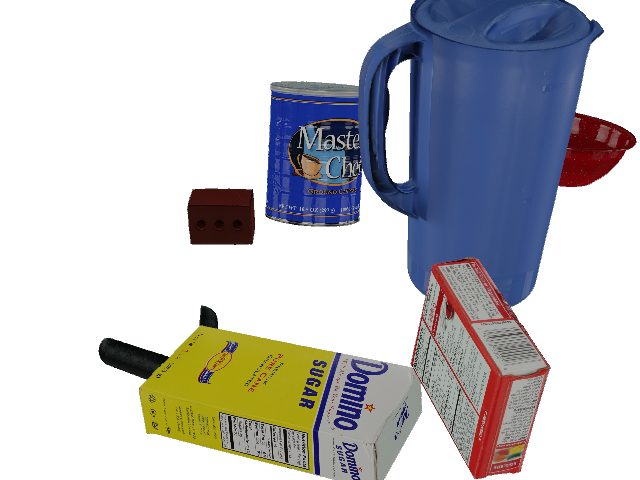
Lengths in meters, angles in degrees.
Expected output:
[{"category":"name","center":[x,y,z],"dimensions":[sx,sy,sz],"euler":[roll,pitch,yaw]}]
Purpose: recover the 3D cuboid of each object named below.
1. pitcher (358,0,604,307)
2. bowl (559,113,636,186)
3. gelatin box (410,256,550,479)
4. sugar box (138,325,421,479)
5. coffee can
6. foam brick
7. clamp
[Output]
[{"category":"pitcher","center":[0.118,-0.066,0.828],"dimensions":[0.149,0.243,0.144],"euler":[16,35,20]},{"category":"bowl","center":[0.259,-0.100,1.173],"dimensions":[0.162,0.055,0.162],"euler":[6,22,-3]},{"category":"gelatin box","center":[0.080,0.064,0.546],"dimensions":[0.030,0.073,0.089],"euler":[-7,38,-17]},{"category":"sugar box","center":[-0.027,0.111,0.741],"dimensions":[0.176,0.048,0.093],"euler":[6,29,23]},{"category":"coffee can","center":[-0.005,-0.093,1.127],"dimensions":[0.103,0.140,0.103],"euler":[3,12,-1]},{"category":"foam brick","center":[-0.120,-0.029,1.293],"dimensions":[0.078,0.053,0.051],"euler":[0,27,2]},{"category":"clamp","center":[-0.107,0.116,0.969],"dimensions":[0.120,0.039,0.172],"euler":[-30,47,-33]}]
